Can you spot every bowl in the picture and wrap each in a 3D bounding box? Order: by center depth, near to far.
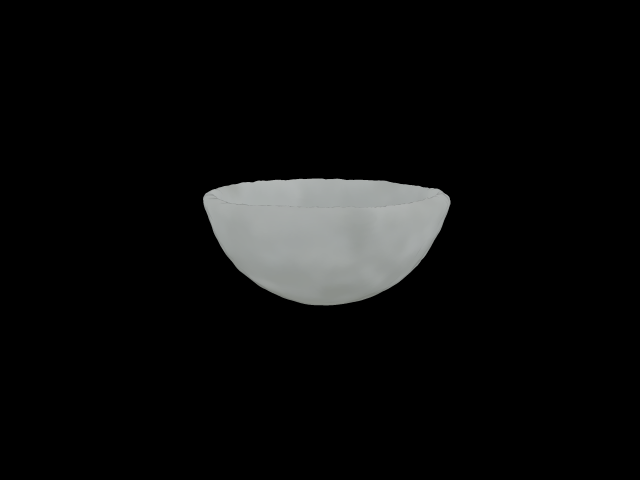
[{"bbox_3d":[0.004,0.001,0.400,0.167,0.075,0.167,0,12,0],"label":"bowl"}]
